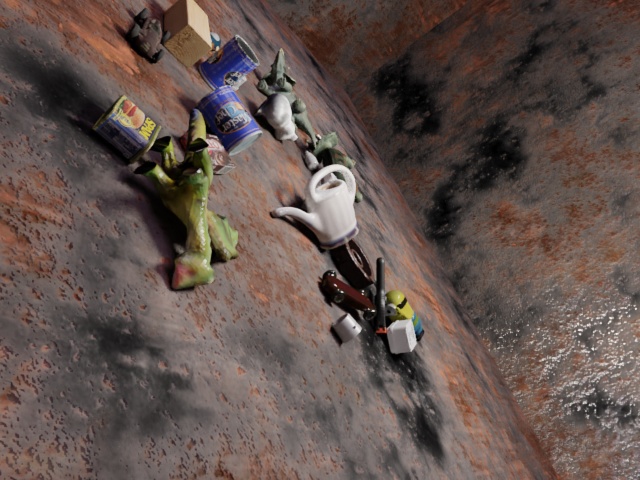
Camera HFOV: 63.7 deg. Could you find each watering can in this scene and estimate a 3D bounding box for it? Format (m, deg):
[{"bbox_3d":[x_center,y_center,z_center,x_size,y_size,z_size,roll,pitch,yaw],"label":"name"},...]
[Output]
[{"bbox_3d":[0.004,-0.072,1.432,0.353,0.104,0.221,-39,119,-42],"label":"watering can"}]

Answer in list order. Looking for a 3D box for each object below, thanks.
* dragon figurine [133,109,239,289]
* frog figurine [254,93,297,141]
[{"bbox_3d":[-0.212,-0.069,0.936,0.420,0.122,0.238,-89,162,-56],"label":"dragon figurine"},{"bbox_3d":[-0.123,-0.395,1.681,0.158,0.122,0.139,39,2,-17],"label":"frog figurine"}]
